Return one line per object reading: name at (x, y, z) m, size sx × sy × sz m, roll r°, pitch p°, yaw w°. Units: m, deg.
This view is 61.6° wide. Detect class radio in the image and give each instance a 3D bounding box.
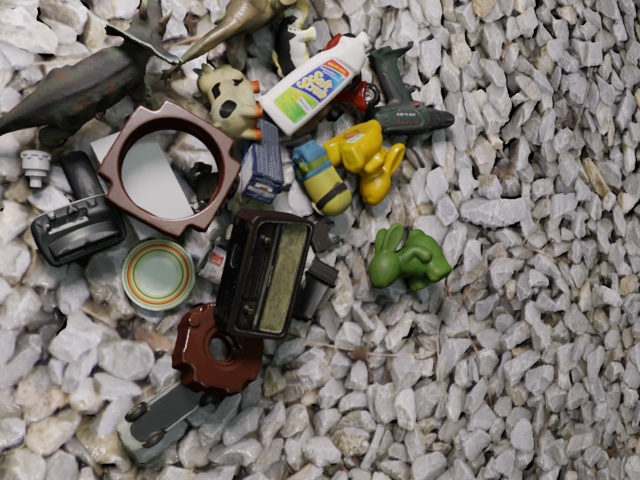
radio at (-0.104, 0.060, 0.970) m, size 0.131 × 0.073 × 0.229 m, roll 9°, pitch 97°, yaw -36°

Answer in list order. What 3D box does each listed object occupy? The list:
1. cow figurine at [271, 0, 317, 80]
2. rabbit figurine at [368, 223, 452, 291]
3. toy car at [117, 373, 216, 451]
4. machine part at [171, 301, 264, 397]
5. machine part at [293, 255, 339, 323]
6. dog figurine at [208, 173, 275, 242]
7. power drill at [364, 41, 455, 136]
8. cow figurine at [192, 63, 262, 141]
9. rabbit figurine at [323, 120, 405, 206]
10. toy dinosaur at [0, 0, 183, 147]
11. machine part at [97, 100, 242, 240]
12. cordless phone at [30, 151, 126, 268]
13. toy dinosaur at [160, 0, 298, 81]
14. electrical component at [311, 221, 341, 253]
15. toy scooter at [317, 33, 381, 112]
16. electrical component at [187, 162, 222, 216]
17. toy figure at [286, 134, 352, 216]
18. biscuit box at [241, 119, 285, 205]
cow figurine at (-0.060, -0.419, 1.123) m, size 0.098 × 0.068 × 0.167 m, roll -8°, pitch 91°, yaw -20°
rabbit figurine at (0.179, 0.042, 1.172) m, size 0.170 × 0.121 × 0.159 m, roll -16°, pitch 87°, yaw -27°
toy car at (-0.271, 0.301, 0.984) m, size 0.202 × 0.056 × 0.073 m, roll -35°, pitch 95°, yaw -24°
machine part at (-0.186, 0.202, 0.997) m, size 0.179 × 0.056 × 0.179 m, roll 17°, pitch 60°, yaw -32°
machine part at (-0.012, 0.108, 1.126) m, size 0.084 × 0.039 × 0.139 m, roll 36°, pitch 71°, yaw -24°
dog figurine at (-0.103, -0.036, 1.068) m, size 0.190 × 0.121 × 0.172 m, roll 21°, pitch 86°, yaw -35°
power drill at (0.197, -0.341, 1.235) m, size 0.232 × 0.086 × 0.207 m, roll -16°, pitch 101°, yaw -22°
cow figurine at (-0.176, -0.266, 1.015) m, size 0.127 × 0.085 × 0.195 m, roll 0°, pitch 46°, yaw -14°
rabbit figurine at (0.105, -0.162, 1.172) m, size 0.162 × 0.122 × 0.173 m, roll -39°, pitch 117°, yaw -31°
toy dinosaur at (-0.387, -0.256, 0.891) m, size 0.405 × 0.192 × 0.131 m, roll -45°, pitch 103°, yaw -22°
machine part at (-0.254, -0.116, 0.921) m, size 0.201 × 0.087 × 0.201 m, roll 30°, pitch 79°, yaw -15°
cordless phone at (-0.434, -0.060, 0.930) m, size 0.146 × 0.089 × 0.184 m, roll -24°, pitch 86°, yaw -23°
toy dinosaur at (-0.114, -0.457, 1.025) m, size 0.471 × 0.199 × 0.105 m, roll -43°, pitch 105°, yaw -21°
electrical component at (-0.002, -0.003, 1.145) m, size 0.094 × 0.021 × 0.063 m, roll -24°, pitch 97°, yaw -25°
toy scooter at (0.040, -0.349, 1.158) m, size 0.135 × 0.075 × 0.184 m, roll -21°, pitch 83°, yaw 2°
electrical component at (-0.220, -0.098, 1.029) m, size 0.045 × 0.078 × 0.102 m, roll 5°, pitch 90°, yaw -48°
toy figure at (-0.002, -0.131, 1.117) m, size 0.082 × 0.089 × 0.180 m, roll -29°, pitch 101°, yaw -17°
biscuit box at (-0.112, -0.156, 1.020) m, size 0.063 × 0.059 × 0.203 m, roll 19°, pitch 36°, yaw -23°
